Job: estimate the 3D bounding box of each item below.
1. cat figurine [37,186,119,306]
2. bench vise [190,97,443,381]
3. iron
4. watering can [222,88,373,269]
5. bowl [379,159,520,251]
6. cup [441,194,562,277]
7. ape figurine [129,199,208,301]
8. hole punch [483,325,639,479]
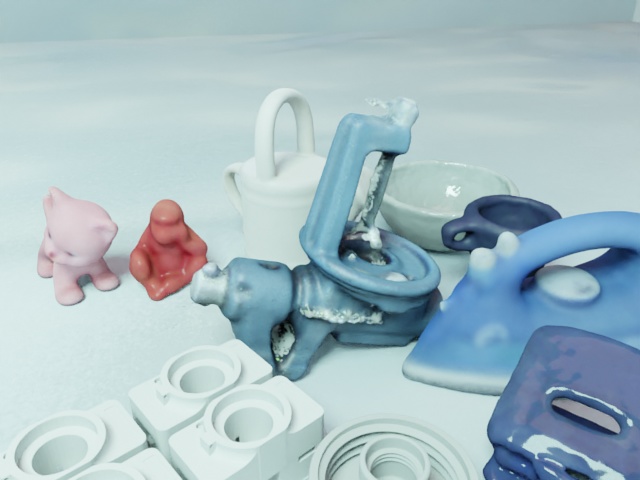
[{"bbox_3d":[-0.245,-0.005,0.569,0.067,0.118,0.127,-22,35,-35],"label":"cat figurine"},{"bbox_3d":[0.011,0.006,0.442,0.208,0.220,0.121,-18,33,-31],"label":"bench vise"},{"bbox_3d":[0.194,0.039,0.466,0.258,0.141,0.118,-6,29,-12],"label":"iron"},{"bbox_3d":[-0.025,-0.057,0.587,0.172,0.194,0.101,4,28,6],"label":"watering can"},{"bbox_3d":[0.143,-0.033,0.673,0.167,0.075,0.167,0,28,0],"label":"bowl"},{"bbox_3d":[0.171,0.015,0.560,0.118,0.095,0.091,-7,29,-14],"label":"cup"},{"bbox_3d":[-0.154,0.003,0.582,0.078,0.092,0.076,-3,28,-7],"label":"ape figurine"},{"bbox_3d":[0.170,0.121,0.365,0.108,0.091,0.101,19,33,31],"label":"hole punch"}]
